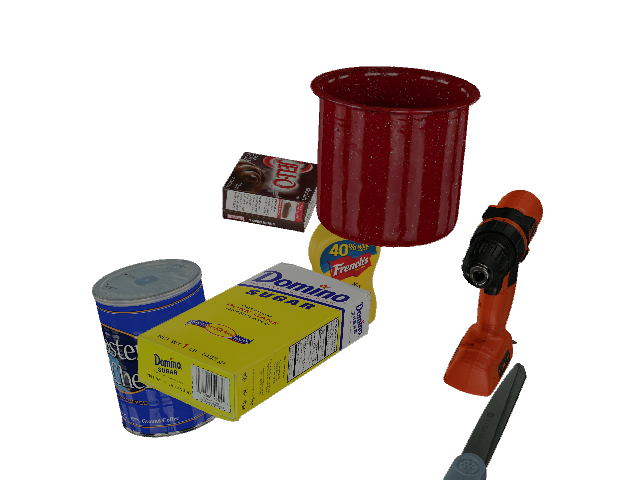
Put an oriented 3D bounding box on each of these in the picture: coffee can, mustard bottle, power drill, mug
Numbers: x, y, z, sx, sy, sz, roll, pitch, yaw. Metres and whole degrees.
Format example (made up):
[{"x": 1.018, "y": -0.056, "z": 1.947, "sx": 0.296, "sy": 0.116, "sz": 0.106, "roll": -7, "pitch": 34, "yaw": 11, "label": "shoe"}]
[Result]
[{"x": -0.152, "y": 0.101, "z": 1.016, "sx": 0.103, "sy": 0.140, "sz": 0.103, "roll": -8, "pitch": 18, "yaw": 2, "label": "coffee can"}, {"x": 0.031, "y": 0.025, "z": 1.415, "sx": 0.096, "sy": 0.192, "sz": 0.058, "roll": -4, "pitch": 26, "yaw": -17, "label": "mustard bottle"}, {"x": 0.170, "y": 0.058, "z": 1.063, "sx": 0.057, "sy": 0.188, "sz": 0.184, "roll": 18, "pitch": 29, "yaw": 18, "label": "power drill"}, {"x": 0.043, "y": -0.052, "z": 0.610, "sx": 0.093, "sy": 0.081, "sz": 0.117, "roll": 8, "pitch": 24, "yaw": 14, "label": "mug"}]

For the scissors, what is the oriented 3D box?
[{"x": 0.089, "y": 0.137, "z": 0.560, "sx": 0.096, "sy": 0.016, "sz": 0.201, "roll": 27, "pitch": 44, "yaw": 33, "label": "scissors"}]

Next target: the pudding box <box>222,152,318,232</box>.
[{"x": -0.048, "y": -0.052, "z": 1.116, "sx": 0.090, "sy": 0.039, "sz": 0.113, "roll": 9, "pitch": 27, "yaw": 5, "label": "pudding box"}]

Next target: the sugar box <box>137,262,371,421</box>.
[{"x": -0.046, "y": 0.071, "z": 0.815, "sx": 0.093, "sy": 0.048, "sz": 0.175, "roll": 18, "pitch": 30, "yaw": 30, "label": "sugar box"}]
